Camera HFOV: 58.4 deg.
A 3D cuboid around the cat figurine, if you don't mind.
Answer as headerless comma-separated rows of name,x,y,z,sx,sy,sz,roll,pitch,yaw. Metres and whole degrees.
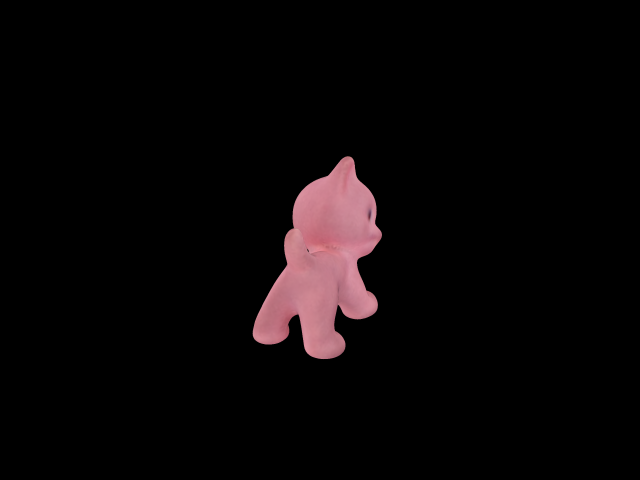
cat figurine,0.004,0.001,0.400,0.067,0.118,0.128,7,19,21
